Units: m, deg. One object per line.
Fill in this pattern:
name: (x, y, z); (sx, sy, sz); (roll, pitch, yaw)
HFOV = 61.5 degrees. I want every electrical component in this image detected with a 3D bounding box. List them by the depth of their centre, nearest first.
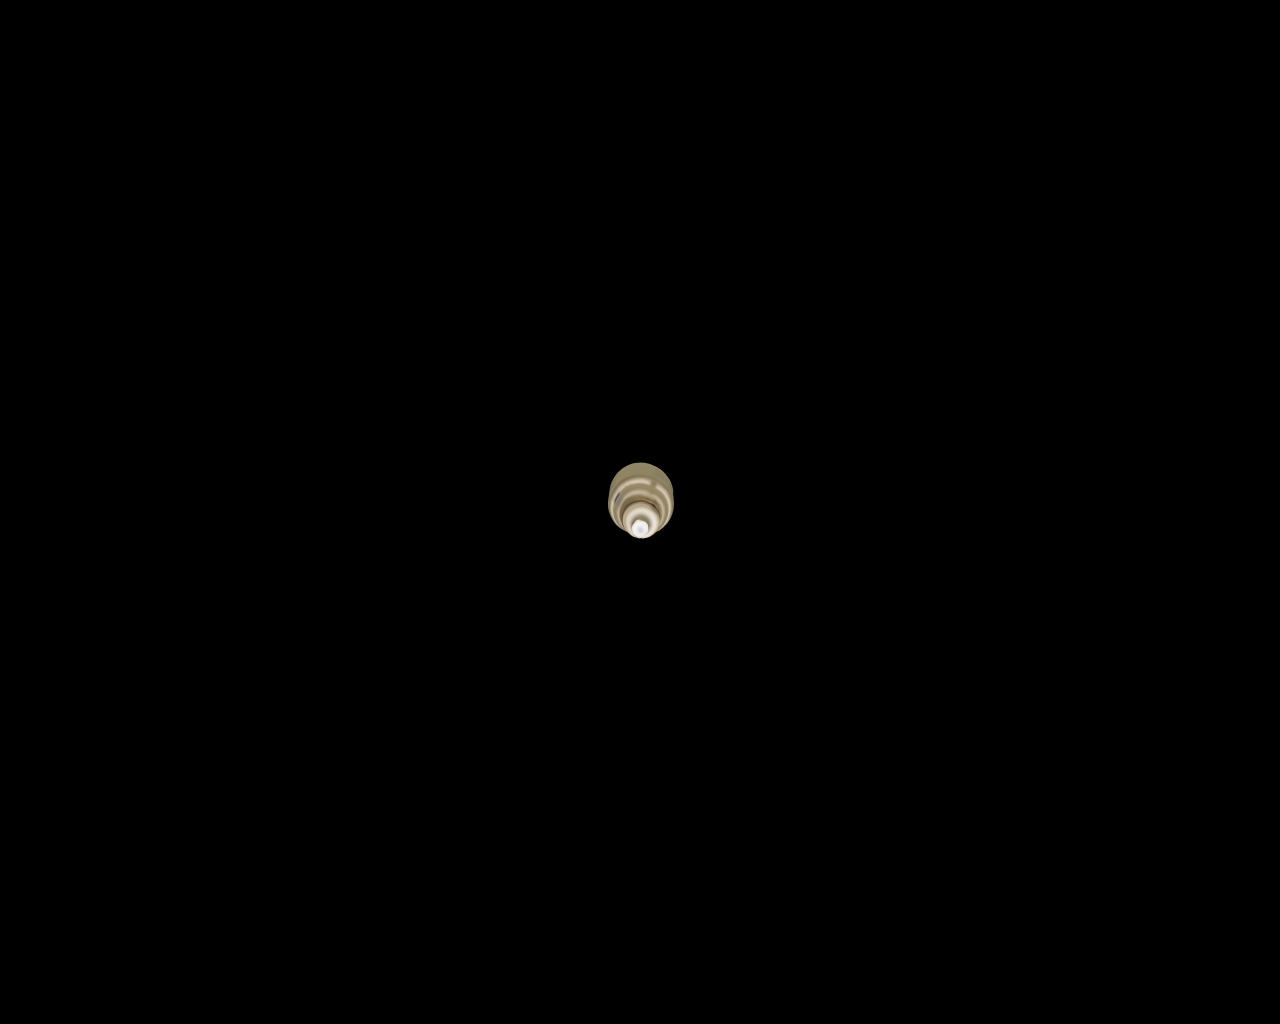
electrical component: (0.001, -0.003, 0.650); (0.040, 0.040, 0.078); (0, 20, 0)
